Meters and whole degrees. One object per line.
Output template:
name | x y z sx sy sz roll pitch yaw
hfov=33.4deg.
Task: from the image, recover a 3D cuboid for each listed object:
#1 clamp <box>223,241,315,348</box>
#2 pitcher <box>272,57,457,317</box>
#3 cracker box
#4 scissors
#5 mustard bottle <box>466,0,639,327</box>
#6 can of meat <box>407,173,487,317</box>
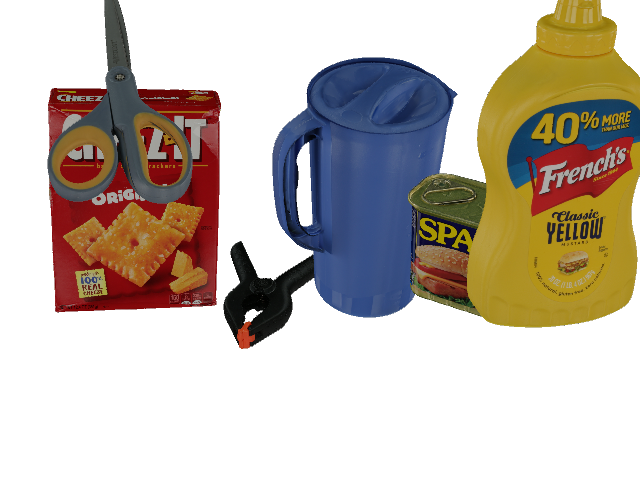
clamp | -0.056 0.059 1.246 0.120 0.039 0.171 -4 40 9
pitcher | 0.041 -0.042 1.033 0.149 0.243 0.145 10 39 10
cracker box | -0.183 -0.038 1.056 0.164 0.214 0.072 -1 21 -11
scissors | -0.146 -0.092 0.691 0.096 0.202 0.016 -19 -37 -18
mustard bottle | 0.134 -0.047 0.589 0.096 0.192 0.058 -5 27 -9
can of meat | 0.117 0.006 0.809 0.102 0.084 0.057 18 37 28
